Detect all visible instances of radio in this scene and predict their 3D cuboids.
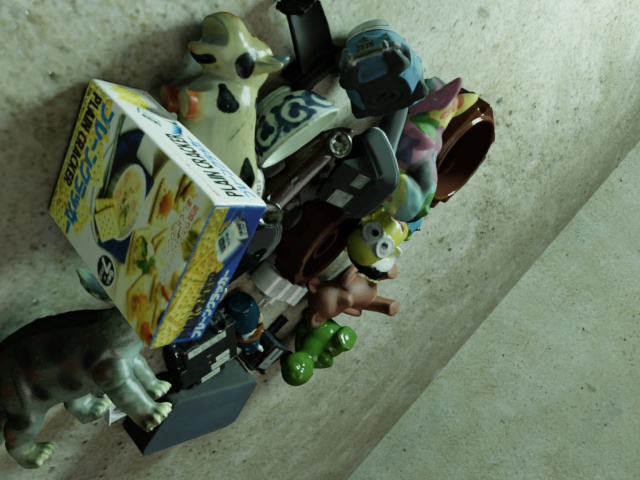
[{"bbox_3d":[-0.229,0.299,0.992,0.229,0.073,0.131,3,123,-57],"label":"radio"}]

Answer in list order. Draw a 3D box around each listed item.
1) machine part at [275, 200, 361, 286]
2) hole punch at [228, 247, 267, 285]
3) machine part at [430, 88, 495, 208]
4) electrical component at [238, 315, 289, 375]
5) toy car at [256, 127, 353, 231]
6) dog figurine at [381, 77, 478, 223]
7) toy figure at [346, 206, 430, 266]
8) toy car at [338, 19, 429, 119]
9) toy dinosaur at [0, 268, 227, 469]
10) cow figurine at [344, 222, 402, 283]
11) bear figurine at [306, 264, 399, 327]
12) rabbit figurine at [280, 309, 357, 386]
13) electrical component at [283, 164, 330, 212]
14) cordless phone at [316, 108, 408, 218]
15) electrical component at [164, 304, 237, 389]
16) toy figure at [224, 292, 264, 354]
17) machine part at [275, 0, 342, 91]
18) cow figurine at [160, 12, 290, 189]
[{"bbox_3d":[-0.002,-0.003,0.917,0.179,0.056,0.179,-43,162,-18],"label":"machine part"},{"bbox_3d":[-0.158,0.023,0.733,0.142,0.092,0.115,-39,166,-3],"label":"hole punch"},{"bbox_3d":[0.247,-0.173,1.042,0.201,0.087,0.200,-46,152,-1],"label":"machine part"},{"bbox_3d":[-0.100,0.211,1.086,0.119,0.048,0.074,-43,152,-5],"label":"electrical component"},{"bbox_3d":[-0.036,-0.092,0.754,0.202,0.089,0.053,-46,109,-5],"label":"toy car"},{"bbox_3d":[0.171,-0.156,0.874,0.219,0.192,0.108,-42,149,23],"label":"dog figurine"},{"bbox_3d":[0.123,-0.020,0.964,0.180,0.082,0.089,-40,163,-36],"label":"toy figure"},{"bbox_3d":[0.075,-0.233,0.712,0.109,0.103,0.161,-16,164,20],"label":"toy car"},{"bbox_3d":[-0.299,0.145,0.631,0.405,0.192,0.131,-24,-169,10],"label":"toy dinosaur"},{"bbox_3d":[0.081,0.017,1.045,0.167,0.068,0.098,35,88,-41],"label":"cow figurine"},{"bbox_3d":[0.065,0.113,1.115,0.196,0.132,0.120,-8,96,-56],"label":"bear figurine"},{"bbox_3d":[-0.032,0.241,1.149,0.170,0.121,0.159,-43,177,-40],"label":"rabbit figurine"},{"bbox_3d":[-0.022,-0.083,0.849,0.094,0.021,0.063,-35,149,-23],"label":"electrical component"},{"bbox_3d":[0.077,-0.137,0.827,0.146,0.089,0.184,-44,-160,59],"label":"cordless phone"},{"bbox_3d":[-0.200,0.183,0.901,0.115,0.058,0.134,-27,146,-30],"label":"electrical component"},{"bbox_3d":[-0.130,0.150,0.950,0.058,0.064,0.154,-48,154,-30],"label":"toy figure"},{"bbox_3d":[-0.014,-0.239,0.651,0.084,0.039,0.138,-35,151,-12],"label":"machine part"},{"bbox_3d":[-0.100,-0.138,0.574,0.127,0.086,0.194,-15,115,-40],"label":"cow figurine"}]
